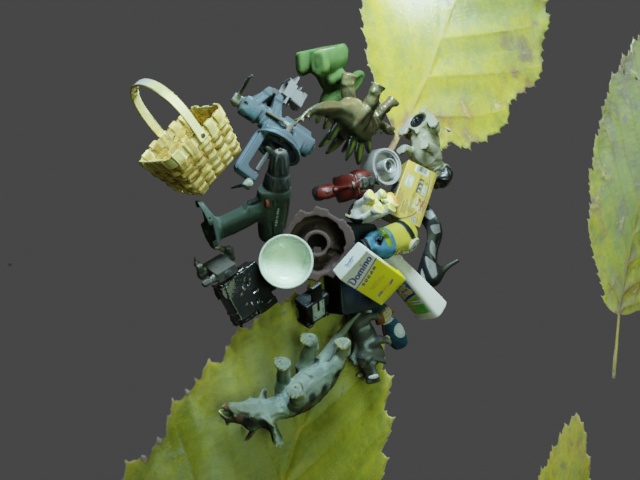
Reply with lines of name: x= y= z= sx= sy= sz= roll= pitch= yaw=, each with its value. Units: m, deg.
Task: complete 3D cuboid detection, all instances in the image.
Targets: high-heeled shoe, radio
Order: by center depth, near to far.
radio: x=0.081 y=0.069 z=1.363 sx=0.131 sy=0.073 sz=0.229 roll=-3 pitch=90 yaw=-33
high-heeled shoe: x=0.287 y=0.010 z=1.519 sx=0.145 sy=0.086 sz=0.249 roll=-28 pitch=79 yaw=6

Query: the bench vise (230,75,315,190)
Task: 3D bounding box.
bench vise: x=-0.131 y=-0.225 z=1.220 sx=0.223 sy=0.129 sz=0.240 roll=38 pitch=64 yaw=-22

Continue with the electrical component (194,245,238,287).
electrical component: x=-0.227 y=0.054 z=1.172 sx=0.102 sy=0.078 sz=0.045 roll=-29 pitch=126 yaw=-25

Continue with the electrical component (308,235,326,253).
electrical component: x=-0.003 y=-0.004 z=1.319 sx=0.021 sy=0.063 sz=0.094 roll=-8 pitch=104 yaw=-66

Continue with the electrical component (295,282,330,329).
electrical component: x=-0.019 y=0.145 z=1.278 sx=0.075 sy=0.048 sz=0.119 roll=-33 pitch=133 yaw=-28

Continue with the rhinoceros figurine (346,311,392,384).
rhinoceros figurine: x=0.121 y=0.272 z=1.374 sx=0.112 sy=0.073 sz=0.190 roll=-20 pitch=98 yaw=-33

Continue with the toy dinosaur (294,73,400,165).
toy dinosaur: x=0.080 y=-0.289 z=1.293 sx=0.471 sy=0.105 sz=0.198 roll=3 pitch=108 yaw=-60

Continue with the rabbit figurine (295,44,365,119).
rabbit figurine: x=0.026 y=-0.396 z=1.351 sx=0.159 sy=0.121 sz=0.170 roll=-29 pitch=121 yaw=-37

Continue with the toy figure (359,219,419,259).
toy figure: x=0.170 y=0.001 z=1.333 sx=0.180 sy=0.082 sz=0.089 roll=-11 pitch=94 yaw=-31

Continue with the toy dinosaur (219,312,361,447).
toy dinosaur: x=-0.032 y=0.329 z=1.245 sx=0.405 sy=0.131 sz=0.192 roll=-25 pitch=140 yaw=-40

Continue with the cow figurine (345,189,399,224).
cow figurine: x=0.135 y=-0.077 z=1.351 sx=0.167 sy=0.098 sz=0.068 roll=-11 pitch=70 yaw=-58

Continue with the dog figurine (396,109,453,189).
dog figurine: x=0.319 y=-0.256 z=1.530 sx=0.190 sy=0.121 sz=0.172 roll=36 pitch=71 yaw=-41

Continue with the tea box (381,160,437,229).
tea box: x=0.243 y=-0.118 z=1.465 sx=0.098 sy=0.068 sz=0.169 roll=26 pitch=74 yaw=-9

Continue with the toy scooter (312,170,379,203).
toy scooter: x=0.082 y=-0.135 z=1.337 sx=0.184 sy=0.135 sz=0.075 roll=-17 pitch=94 yaw=-33

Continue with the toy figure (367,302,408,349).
toy figure: x=0.181 y=0.218 z=1.428 sx=0.154 sy=0.058 sz=0.064 roll=59 pitch=22 yaw=-14

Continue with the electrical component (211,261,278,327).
electrical component: x=-0.161 y=0.114 z=1.214 sx=0.134 sy=0.058 sz=0.114 roll=-37 pitch=108 yaw=-28

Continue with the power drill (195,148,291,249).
power drill: x=-0.158 y=-0.077 z=1.152 sx=0.207 sy=0.086 sz=0.231 roll=-25 pitch=139 yaw=-26

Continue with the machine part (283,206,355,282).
machine part: x=-0.007 y=0.008 z=1.271 sx=0.179 sy=0.056 sz=0.179 roll=0 pitch=95 yaw=1
